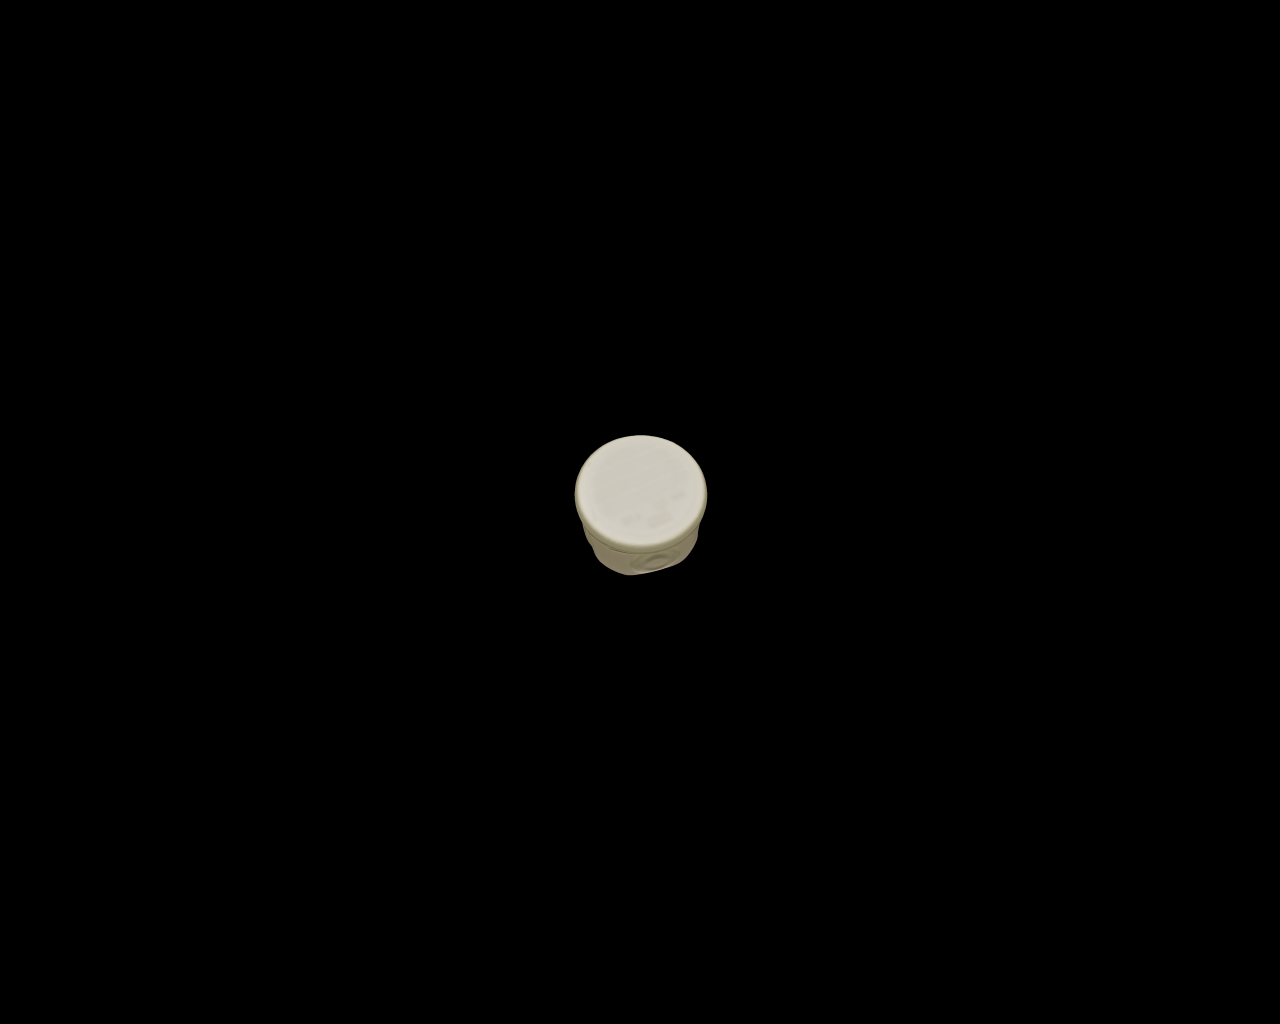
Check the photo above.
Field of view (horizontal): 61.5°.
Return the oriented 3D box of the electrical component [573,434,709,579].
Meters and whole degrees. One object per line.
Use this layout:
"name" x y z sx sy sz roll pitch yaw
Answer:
"electrical component" 0.001 -0.003 0.650 0.080 0.080 0.051 0 -28 0
